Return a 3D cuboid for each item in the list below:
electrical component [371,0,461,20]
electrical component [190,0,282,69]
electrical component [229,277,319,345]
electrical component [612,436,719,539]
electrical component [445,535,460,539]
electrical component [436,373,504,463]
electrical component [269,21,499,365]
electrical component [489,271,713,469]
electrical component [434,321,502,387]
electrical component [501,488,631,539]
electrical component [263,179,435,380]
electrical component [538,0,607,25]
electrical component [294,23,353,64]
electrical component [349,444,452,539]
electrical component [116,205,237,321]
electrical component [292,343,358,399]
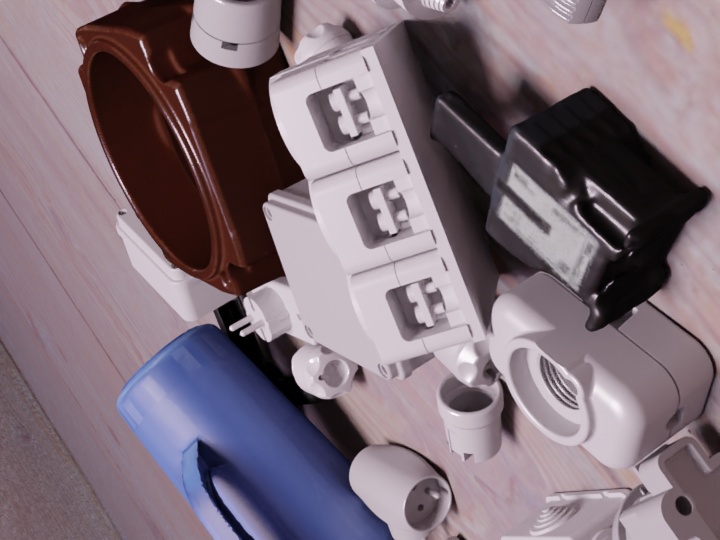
[{"bbox_3d":[0.016,-0.145,0.500,0.081,0.043,0.043,47,152,28],"label":"electrical component"},{"bbox_3d":[-0.074,-0.158,0.650,0.055,0.055,0.047,50,150,23],"label":"electrical component"},{"bbox_3d":[-0.061,0.028,0.801,0.083,0.076,0.047,17,131,57],"label":"electrical component"},{"bbox_3d":[0.155,0.123,0.505,0.078,0.058,0.057,56,153,12],"label":"electrical component"},{"bbox_3d":[0.080,0.233,0.788,0.077,0.043,0.079,51,154,22],"label":"electrical component"},{"bbox_3d":[0.069,0.090,0.659,0.040,0.040,0.046,37,148,42],"label":"electrical component"},{"bbox_3d":[0.013,-0.039,0.546,0.089,0.062,0.150,-61,-49,-67],"label":"electrical component"},{"bbox_3d":[0.108,0.044,0.508,0.095,0.059,0.053,43,150,35],"label":"electrical component"},{"bbox_3d":[0.058,0.035,0.614,0.062,0.043,0.043,44,151,36],"label":"electrical component"},{"bbox_3d":[0.135,0.176,0.613,0.099,0.048,0.100,60,156,1],"label":"electrical component"},{"bbox_3d":[0.000,0.000,0.674,0.109,0.056,0.108,22,135,54],"label":"electrical component"},{"bbox_3d":[0.083,-0.126,0.390,0.043,0.043,0.081,50,154,22],"label":"electrical component"},{"bbox_3d":[-0.007,-0.106,0.599,0.061,0.035,0.035,51,154,15],"label":"electrical component"},{"bbox_3d":[0.035,0.179,0.818,0.077,0.043,0.079,17,131,57],"label":"electrical component"},{"bbox_3d":[-0.148,-0.020,0.916,0.113,0.078,0.057,39,151,40],"label":"electrical component"},{"bbox_3d":[-0.033,0.075,0.837,0.062,0.043,0.043,9,124,61],"label":"electrical component"}]
